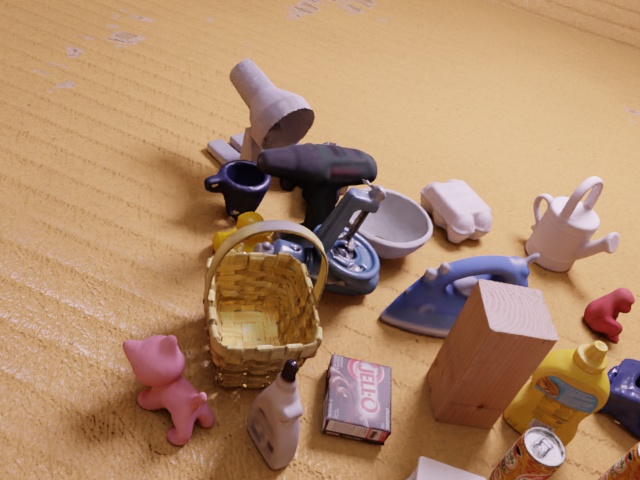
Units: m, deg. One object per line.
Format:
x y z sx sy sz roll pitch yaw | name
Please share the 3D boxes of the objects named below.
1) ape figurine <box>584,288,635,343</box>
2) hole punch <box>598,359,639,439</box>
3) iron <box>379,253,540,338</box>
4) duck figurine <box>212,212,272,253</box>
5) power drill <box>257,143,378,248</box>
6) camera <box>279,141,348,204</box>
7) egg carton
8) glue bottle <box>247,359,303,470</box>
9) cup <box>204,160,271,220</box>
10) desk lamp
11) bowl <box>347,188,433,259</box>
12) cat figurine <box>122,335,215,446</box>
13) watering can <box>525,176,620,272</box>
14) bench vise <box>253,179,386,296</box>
0.518 0.123 1.011 0.076 0.092 0.078 38 45 24 | ape figurine
0.491 0.232 0.878 0.101 0.091 0.109 38 45 24 | hole punch
0.232 0.077 0.930 0.259 0.141 0.118 -2 43 -20 | iron
-0.124 -0.010 0.955 0.105 0.086 0.077 2 42 -16 | duck figurine
-0.015 -0.073 0.968 0.230 0.208 0.075 -15 49 -31 | power drill
-0.006 -0.127 1.115 0.143 0.101 0.137 13 40 -4 | camera
0.275 -0.061 1.157 0.107 0.069 0.150 -10 47 -28 | egg carton
-0.047 0.198 0.677 0.037 0.173 0.078 -15 49 -31 | glue bottle
-0.150 -0.080 1.019 0.118 0.095 0.091 -10 46 -27 | cup
-0.119 -0.218 1.094 0.118 0.213 0.202 -25 55 -38 | desk lamp
0.116 -0.019 1.053 0.167 0.075 0.167 9 41 -8 | bowl
-0.184 0.170 0.706 0.127 0.118 0.067 36 44 22 | cat figurine
0.490 -0.035 1.102 0.172 0.194 0.101 32 43 18 | watering can
0.014 0.011 0.873 0.208 0.220 0.121 -12 47 -29 | bench vise
